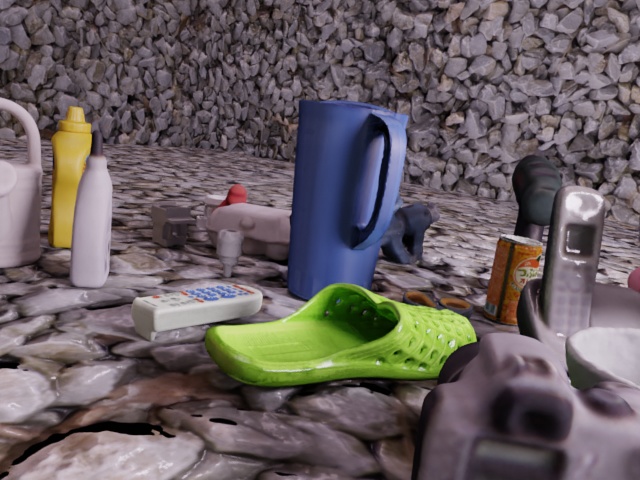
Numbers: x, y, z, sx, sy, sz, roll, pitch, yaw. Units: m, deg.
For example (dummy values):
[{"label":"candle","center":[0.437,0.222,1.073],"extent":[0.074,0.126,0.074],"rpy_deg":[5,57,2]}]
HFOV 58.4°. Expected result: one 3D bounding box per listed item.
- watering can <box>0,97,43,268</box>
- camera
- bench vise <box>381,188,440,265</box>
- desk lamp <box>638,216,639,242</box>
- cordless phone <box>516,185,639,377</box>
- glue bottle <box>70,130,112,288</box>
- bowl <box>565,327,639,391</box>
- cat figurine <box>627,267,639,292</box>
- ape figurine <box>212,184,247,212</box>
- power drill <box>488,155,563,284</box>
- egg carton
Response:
[{"label":"watering can","center":[-0.380,-0.070,0.678],"extent":[0.172,0.194,0.101],"rpy_deg":[16,14,36]},{"label":"camera","center":[0.132,0.109,0.364],"extent":[0.143,0.101,0.137],"rpy_deg":[8,11,4]},{"label":"bench vise","center":[0.103,-0.074,0.951],"extent":[0.208,0.220,0.121],"rpy_deg":[-3,16,-43]},{"label":"desk lamp","center":[0.409,0.051,0.546],"extent":[0.203,0.213,0.118],"rpy_deg":[6,11,-5]},{"label":"cordless phone","center":[0.281,0.043,0.573],"extent":[0.148,0.185,0.094],"rpy_deg":[5,12,-12]},{"label":"glue bottle","center":[-0.256,-0.037,0.650],"extent":[0.037,0.173,0.078],"rpy_deg":[5,12,-14]},{"label":"bowl","center":[0.263,0.127,0.424],"extent":[0.167,0.075,0.167],"rpy_deg":[7,11,-1]},{"label":"cat figurine","center":[0.422,0.072,0.697],"extent":[0.128,0.118,0.067],"rpy_deg":[4,12,-19]},{"label":"ape figurine","center":[-0.150,-0.052,1.001],"extent":[0.078,0.092,0.076],"rpy_deg":[7,11,-2]},{"label":"power drill","center":[0.307,-0.021,0.850],"extent":[0.075,0.208,0.230],"rpy_deg":[9,11,10]},{"label":"egg carton","center":[-0.101,-0.016,0.912],"extent":[0.150,0.069,0.107],"rpy_deg":[10,12,12]}]
